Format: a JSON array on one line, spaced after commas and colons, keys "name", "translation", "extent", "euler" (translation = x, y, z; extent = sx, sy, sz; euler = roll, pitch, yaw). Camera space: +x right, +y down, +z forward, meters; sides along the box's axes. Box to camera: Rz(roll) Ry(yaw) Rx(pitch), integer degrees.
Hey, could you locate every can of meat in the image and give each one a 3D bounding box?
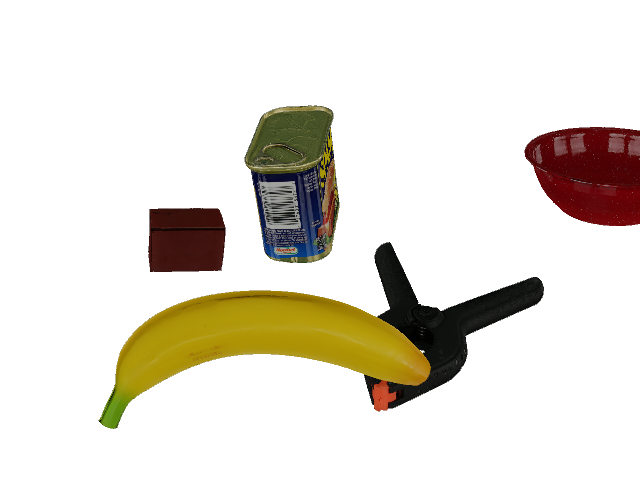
[{"name": "can of meat", "translation": [-0.018, -0.043, 0.809], "extent": [0.057, 0.084, 0.102], "euler": [-2, 31, 9]}]

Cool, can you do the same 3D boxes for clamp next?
[{"name": "clamp", "translation": [0.085, 0.072, 0.950], "extent": [0.165, 0.036, 0.209], "euler": [17, 39, 28]}]

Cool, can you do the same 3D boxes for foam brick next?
[{"name": "foam brick", "translation": [-0.143, -0.001, 1.132], "extent": [0.078, 0.051, 0.053], "euler": [-1, 25, -11]}]

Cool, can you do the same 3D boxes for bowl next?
[{"name": "bowl", "translation": [0.271, -0.056, 0.996], "extent": [0.162, 0.055, 0.162], "euler": [-1, 25, 0]}]

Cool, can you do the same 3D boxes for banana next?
[{"name": "banana", "translation": [-0.033, 0.062, 0.626], "extent": [0.197, 0.069, 0.037], "euler": [-6, 20, -7]}]
